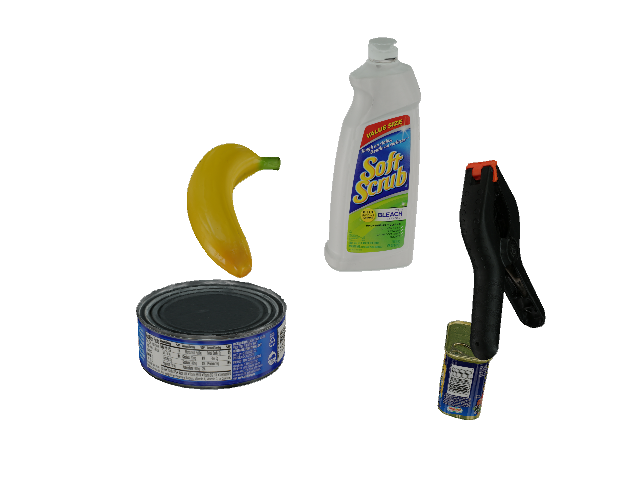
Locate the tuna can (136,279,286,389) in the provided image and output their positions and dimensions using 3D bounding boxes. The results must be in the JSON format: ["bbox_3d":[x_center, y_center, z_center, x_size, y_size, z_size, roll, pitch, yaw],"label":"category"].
[{"bbox_3d":[-0.062,0.053,0.615,0.086,0.034,0.086,1,19,0],"label":"tuna can"}]

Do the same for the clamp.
[{"bbox_3d":[0.151,0.019,0.939,0.039,0.171,0.120,-11,14,32],"label":"clamp"}]

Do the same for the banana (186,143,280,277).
[{"bbox_3d":[-0.077,-0.036,0.884,0.069,0.037,0.197,9,32,1],"label":"banana"}]

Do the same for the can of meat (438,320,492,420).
[{"bbox_3d":[0.175,0.158,1.296,0.057,0.084,0.102,9,21,6],"label":"can of meat"}]

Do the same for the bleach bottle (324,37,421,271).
[{"bbox_3d":[0.056,-0.092,1.154,0.102,0.251,0.068,-3,25,-7],"label":"bleach bottle"}]
